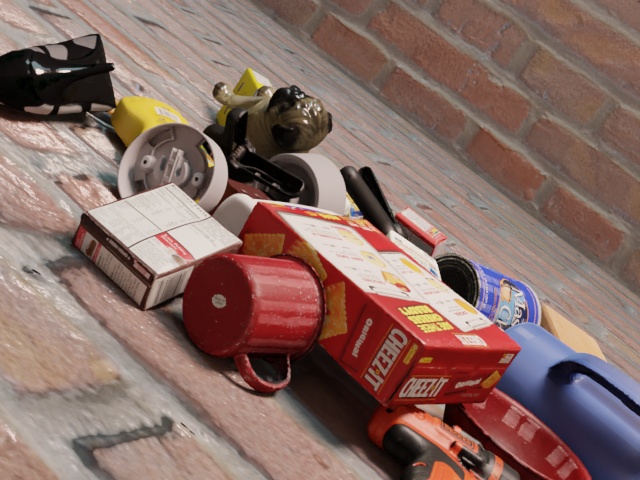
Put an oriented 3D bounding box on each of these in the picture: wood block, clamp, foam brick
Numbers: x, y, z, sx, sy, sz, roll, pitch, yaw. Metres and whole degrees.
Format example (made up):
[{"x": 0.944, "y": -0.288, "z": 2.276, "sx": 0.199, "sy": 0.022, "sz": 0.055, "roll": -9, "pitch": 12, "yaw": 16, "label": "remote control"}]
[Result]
[{"x": 0.298, "y": 0.166, "z": 1.320, "sx": 0.091, "sy": 0.090, "sz": 0.206, "roll": 35, "pitch": 13, "yaw": -4, "label": "wood block"}, {"x": -0.094, "y": -0.104, "z": 1.190, "sx": 0.172, "sy": 0.039, "sz": 0.120, "roll": 15, "pitch": -39, "yaw": 52, "label": "clamp"}, {"x": -0.080, "y": -0.026, "z": 1.144, "sx": 0.053, "sy": 0.051, "sz": 0.078, "roll": 45, "pitch": 16, "yaw": 33, "label": "foam brick"}, {"x": 0.086, "y": -0.009, "z": 1.355, "sx": 0.210, "sy": 0.036, "sz": 0.164, "roll": 62, "pitch": 12, "yaw": 9, "label": "clamp"}]

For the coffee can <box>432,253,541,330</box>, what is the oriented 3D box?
[{"x": 0.194, "y": 0.083, "z": 1.322, "sx": 0.140, "sy": 0.103, "sz": 0.103, "roll": 22, "pitch": 19, "yaw": -44, "label": "coffee can"}]

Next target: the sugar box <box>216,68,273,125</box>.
[{"x": -0.100, "y": -0.177, "z": 1.520, "sx": 0.048, "sy": 0.093, "sz": 0.176, "roll": 29, "pitch": 14, "yaw": -20, "label": "sugar box"}]

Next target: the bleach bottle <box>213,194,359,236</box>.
[{"x": -0.007, "y": 0.001, "z": 1.131, "sx": 0.103, "sy": 0.068, "sz": 0.250, "roll": 47, "pitch": 24, "yaw": 21, "label": "bleach bottle"}]

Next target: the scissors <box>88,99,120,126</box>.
[{"x": -0.200, "y": -0.129, "z": 1.281, "sx": 0.201, "sy": 0.016, "sz": 0.096, "roll": 26, "pitch": 17, "yaw": -36, "label": "scissors"}]

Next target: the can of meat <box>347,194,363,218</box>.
[{"x": 0.012, "y": -0.045, "z": 1.420, "sx": 0.102, "sy": 0.057, "sz": 0.083, "roll": 40, "pitch": 16, "yaw": 17, "label": "can of meat"}]

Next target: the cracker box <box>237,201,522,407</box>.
[{"x": 0.046, "y": 0.056, "z": 0.933, "sx": 0.214, "sy": 0.072, "sz": 0.163, "roll": 41, "pitch": 20, "yaw": 34, "label": "cracker box"}]

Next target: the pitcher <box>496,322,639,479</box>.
[{"x": 0.268, "y": 0.184, "z": 1.082, "sx": 0.144, "sy": 0.149, "sz": 0.243, "roll": 19, "pitch": 18, "yaw": -49, "label": "pitcher"}]

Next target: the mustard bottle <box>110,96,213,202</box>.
[{"x": -0.160, "y": -0.089, "z": 1.148, "sx": 0.096, "sy": 0.058, "sz": 0.192, "roll": 24, "pitch": 17, "yaw": -34, "label": "mustard bottle"}]

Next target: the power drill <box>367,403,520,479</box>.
[{"x": 0.114, "y": 0.207, "z": 0.816, "sx": 0.184, "sy": 0.057, "sz": 0.187, "roll": 33, "pitch": 11, "yaw": -1, "label": "power drill"}]

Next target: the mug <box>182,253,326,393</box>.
[{"x": -0.053, "y": 0.065, "z": 0.851, "sx": 0.081, "sy": 0.093, "sz": 0.117, "roll": 9, "pitch": 65, "yaw": -52, "label": "mug"}]

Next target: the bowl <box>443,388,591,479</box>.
[{"x": 0.169, "y": 0.195, "z": 0.981, "sx": 0.162, "sy": 0.055, "sz": 0.162, "roll": 33, "pitch": 14, "yaw": -9, "label": "bowl"}]

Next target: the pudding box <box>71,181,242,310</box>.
[{"x": -0.133, "y": 0.002, "z": 0.882, "sx": 0.090, "sy": 0.039, "sz": 0.113, "roll": 39, "pitch": 32, "yaw": 19, "label": "pudding box"}]

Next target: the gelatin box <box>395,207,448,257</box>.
[{"x": 0.128, "y": 0.011, "z": 1.447, "sx": 0.030, "sy": 0.089, "sz": 0.073, "roll": -30, "pitch": 59, "yaw": -36, "label": "gelatin box"}]
